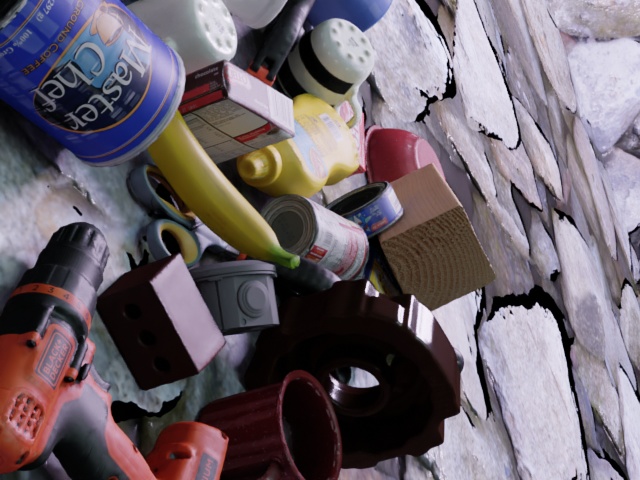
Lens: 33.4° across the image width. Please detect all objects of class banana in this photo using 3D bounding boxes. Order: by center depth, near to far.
[{"bbox_3d":[-0.090,-0.052,0.831,0.197,0.070,0.037,50,53,-16],"label":"banana"}]

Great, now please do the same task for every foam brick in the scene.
[{"bbox_3d":[-0.113,0.059,0.759,0.078,0.053,0.051,63,26,-15],"label":"foam brick"}]

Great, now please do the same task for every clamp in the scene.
[{"bbox_3d":[0.015,0.067,0.925,0.209,0.165,0.036,45,53,-30],"label":"clamp"},{"bbox_3d":[-0.031,-0.217,1.061,0.039,0.120,0.171,23,41,-7],"label":"clamp"}]

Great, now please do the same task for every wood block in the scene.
[{"bbox_3d":[0.113,-0.006,1.145,0.090,0.091,0.206,62,5,-15],"label":"wood block"}]

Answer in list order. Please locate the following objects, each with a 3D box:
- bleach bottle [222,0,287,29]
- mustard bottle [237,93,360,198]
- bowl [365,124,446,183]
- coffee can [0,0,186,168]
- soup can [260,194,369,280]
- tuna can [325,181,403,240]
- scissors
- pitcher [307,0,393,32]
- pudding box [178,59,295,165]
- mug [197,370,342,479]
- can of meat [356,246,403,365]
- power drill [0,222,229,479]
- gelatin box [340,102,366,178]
[{"bbox_3d":[-0.135,-0.252,0.869,0.250,0.068,0.103,11,35,-51],"label":"bleach bottle"},{"bbox_3d":[-0.029,-0.084,1.019,0.096,0.058,0.191,56,26,0],"label":"mustard bottle"},{"bbox_3d":[0.114,-0.074,1.318,0.162,0.055,0.162,44,36,-45],"label":"bowl"},{"bbox_3d":[-0.171,-0.126,0.704,0.140,0.103,0.103,41,38,-47],"label":"coffee can"},{"bbox_3d":[-0.007,0.001,0.999,0.102,0.069,0.068,24,52,-57],"label":"soup can"},{"bbox_3d":[0.040,-0.027,1.095,0.034,0.086,0.086,63,26,-15],"label":"tuna can"},{"bbox_3d":[-0.089,0.012,0.877,0.201,0.016,0.096,46,29,-44],"label":"scissors"},{"bbox_3d":[-0.006,-0.328,1.145,0.242,0.145,0.149,48,31,-46],"label":"pitcher"},{"bbox_3d":[-0.085,-0.103,0.883,0.113,0.090,0.039,25,53,-59],"label":"pudding box"},{"bbox_3d":[-0.044,0.158,0.798,0.093,0.082,0.117,63,26,-19],"label":"mug"},{"bbox_3d":[0.050,0.067,1.086,0.102,0.058,0.084,61,25,-24],"label":"can of meat"},{"bbox_3d":[-0.135,0.103,0.679,0.187,0.057,0.184,52,35,-31],"label":"power drill"},{"bbox_3d":[0.022,-0.126,1.191,0.073,0.030,0.089,45,36,-45],"label":"gelatin box"}]
